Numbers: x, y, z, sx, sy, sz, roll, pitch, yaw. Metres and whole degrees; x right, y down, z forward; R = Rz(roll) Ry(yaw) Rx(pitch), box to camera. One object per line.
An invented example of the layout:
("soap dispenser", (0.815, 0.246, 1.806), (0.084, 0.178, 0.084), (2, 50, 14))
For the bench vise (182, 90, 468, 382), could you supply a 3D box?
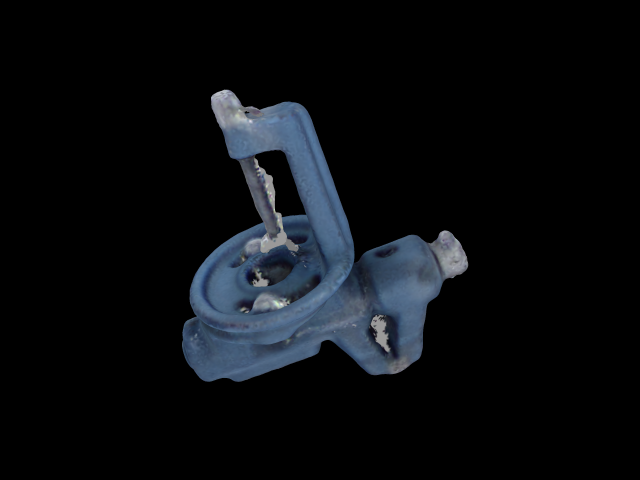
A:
("bench vise", (-0.002, -0.004, 0.409), (0.208, 0.220, 0.121), (-16, 35, -24))
